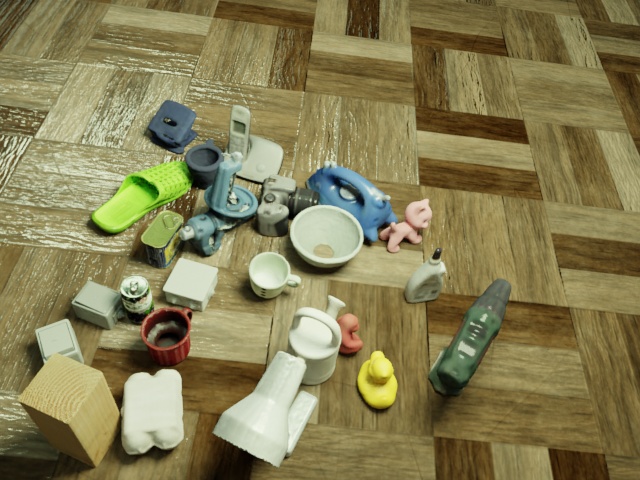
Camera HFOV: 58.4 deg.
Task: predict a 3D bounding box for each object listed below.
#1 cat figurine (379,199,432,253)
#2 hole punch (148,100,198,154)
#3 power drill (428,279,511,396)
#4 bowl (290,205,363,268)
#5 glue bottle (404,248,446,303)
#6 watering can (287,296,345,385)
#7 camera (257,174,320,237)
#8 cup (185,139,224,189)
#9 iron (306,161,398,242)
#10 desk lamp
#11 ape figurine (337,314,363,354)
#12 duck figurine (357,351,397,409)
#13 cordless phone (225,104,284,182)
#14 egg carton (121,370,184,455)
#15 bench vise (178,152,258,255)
[{"bbox_3d":[0.210,-0.043,1.343,0.128,0.118,0.067,-23,58,-23],"label":"cat figurine"},{"bbox_3d":[-0.379,-0.293,1.479,0.108,0.091,0.101,26,53,13],"label":"hole punch"},{"bbox_3d":[0.282,0.203,1.098,0.075,0.208,0.230,29,53,15],"label":"power drill"},{"bbox_3d":[0.012,0.005,1.305,0.167,0.075,0.167,4,51,-5],"label":"bowl"},{"bbox_3d":[0.233,0.072,1.218,0.078,0.173,0.037,-5,52,-11],"label":"glue bottle"},{"bbox_3d":[-0.009,0.181,1.084,0.101,0.194,0.173,9,51,-1],"label":"watering can"},{"bbox_3d":[-0.072,-0.087,1.350,0.137,0.101,0.143,9,51,-1],"label":"camera"},{"bbox_3d":[-0.278,-0.181,1.401,0.091,0.095,0.117,6,51,-3],"label":"cup"},{"bbox_3d":[0.066,-0.116,1.366,0.257,0.141,0.119,38,56,21],"label":"iron"},{"bbox_3d":[-0.084,0.294,0.971,0.117,0.213,0.203,23,52,11],"label":"desk lamp"},{"bbox_3d":[0.055,0.183,1.157,0.076,0.092,0.077,0,52,-8],"label":"ape figurine"},{"bbox_3d":[0.116,0.266,1.104,0.077,0.086,0.104,-2,52,-9],"label":"duck figurine"},{"bbox_3d":[-0.161,-0.237,1.403,0.147,0.185,0.094,16,51,5],"label":"cordless phone"},{"bbox_3d":[-0.299,0.306,1.025,0.107,0.069,0.150,-5,53,-12],"label":"egg carton"},{"bbox_3d":[-0.211,-0.075,1.245,0.121,0.220,0.208,21,52,10],"label":"bench vise"}]
